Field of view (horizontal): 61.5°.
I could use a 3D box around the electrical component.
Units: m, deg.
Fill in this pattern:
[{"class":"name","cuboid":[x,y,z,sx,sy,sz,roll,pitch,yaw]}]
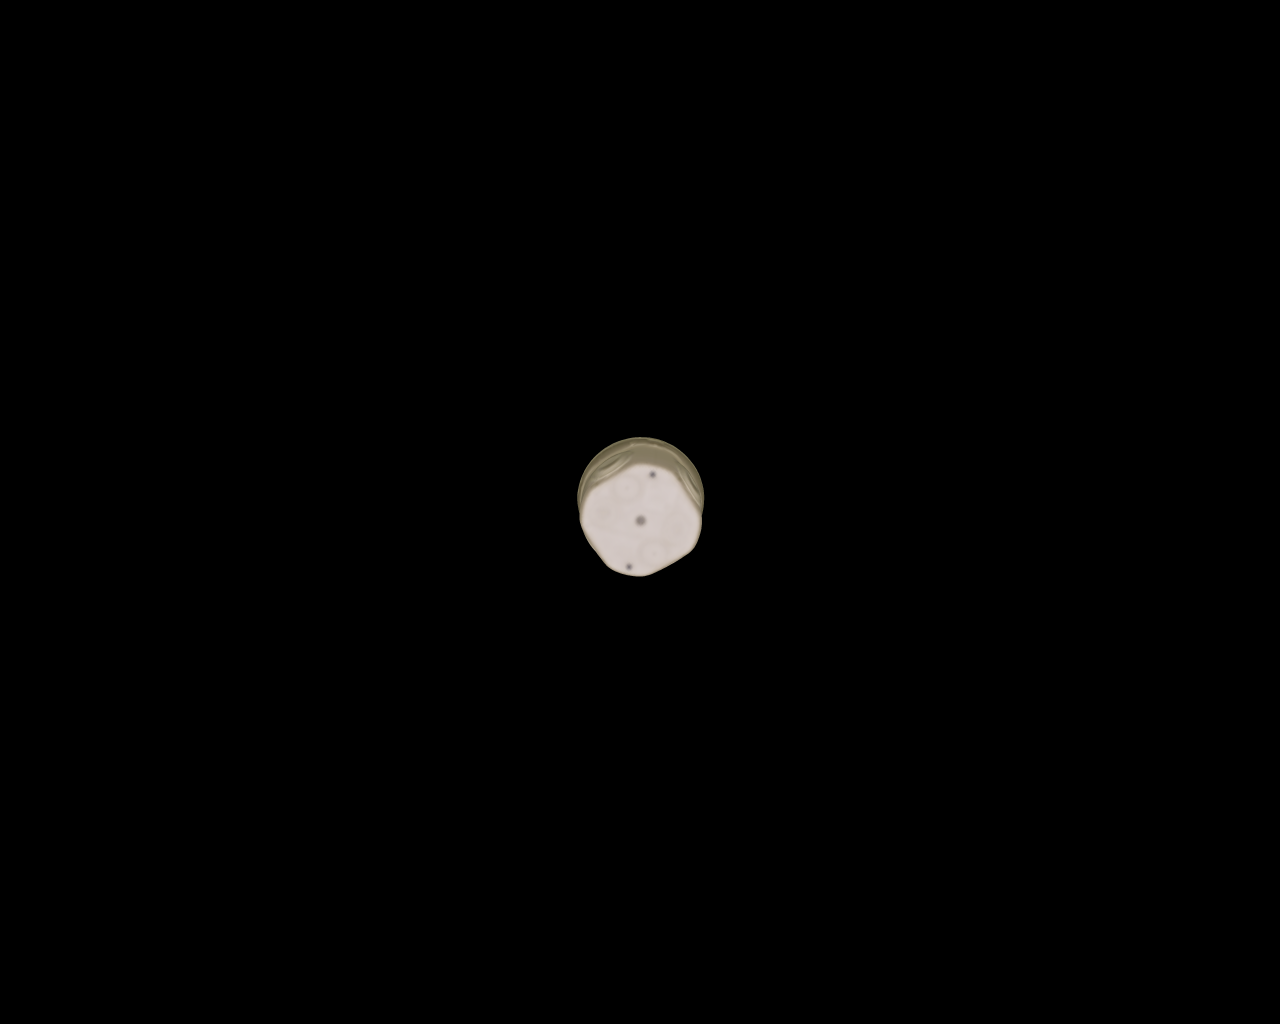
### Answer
[{"class":"electrical component","cuboid":[0.001,-0.003,0.650,0.080,0.080,0.051,0,18,0]}]
